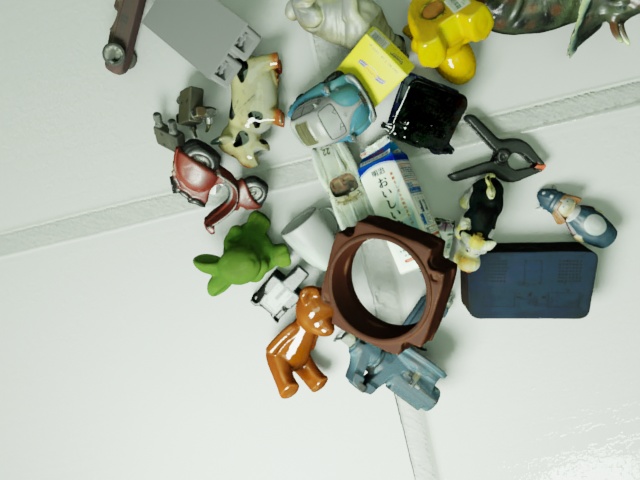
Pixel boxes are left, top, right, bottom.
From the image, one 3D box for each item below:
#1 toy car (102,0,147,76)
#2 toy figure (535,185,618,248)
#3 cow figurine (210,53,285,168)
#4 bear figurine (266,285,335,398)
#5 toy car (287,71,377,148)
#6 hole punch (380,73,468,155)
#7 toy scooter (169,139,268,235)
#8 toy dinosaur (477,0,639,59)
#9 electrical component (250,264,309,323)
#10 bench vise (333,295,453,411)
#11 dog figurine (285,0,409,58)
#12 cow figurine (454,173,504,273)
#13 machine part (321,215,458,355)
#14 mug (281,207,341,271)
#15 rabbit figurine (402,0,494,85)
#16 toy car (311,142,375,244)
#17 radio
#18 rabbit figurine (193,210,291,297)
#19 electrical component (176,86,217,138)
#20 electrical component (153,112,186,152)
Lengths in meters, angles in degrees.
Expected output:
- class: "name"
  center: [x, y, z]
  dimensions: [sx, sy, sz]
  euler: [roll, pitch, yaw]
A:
- class: "toy car"
  center: [-0.331, -0.386, 0.926]
  dimensions: [0.053, 0.089, 0.202]
  euler: [18, 103, -5]
- class: "toy figure"
  center: [0.465, -0.045, 0.976]
  dimensions: [0.154, 0.058, 0.064]
  euler: [34, 62, -3]
- class: "cow figurine"
  center: [-0.127, -0.226, 0.952]
  dimensions: [0.127, 0.085, 0.194]
  euler: [0, 98, 5]
- class: "bear figurine"
  center: [-0.015, 0.181, 1.001]
  dimensions: [0.195, 0.120, 0.132]
  euler: [-52, 56, 24]
- class: "toy car"
  center: [0.003, -0.203, 0.895]
  dimensions: [0.162, 0.103, 0.109]
  euler: [-10, 121, 40]
- class: "hole punch"
  center: [0.183, -0.225, 0.942]
  dimensions: [0.142, 0.092, 0.115]
  euler: [17, 121, -11]
- class: "toy scooter"
  center: [-0.194, -0.084, 0.950]
  dimensions: [0.183, 0.075, 0.135]
  euler: [32, 104, -26]
- class: "toy dinosaur"
  center: [0.335, -0.404, 0.882]
  dimensions: [0.405, 0.131, 0.192]
  euler: [4, 101, 8]
- class: "electrical component"
  center: [-0.071, 0.093, 1.033]
  dimensions: [0.075, 0.048, 0.119]
  euler: [38, 100, -6]
- class: "bench vise"
  center: [0.160, 0.195, 1.013]
  dimensions: [0.224, 0.129, 0.240]
  euler: [35, 81, 5]
- class: "dog figurine"
  center: [0.048, -0.348, 0.920]
  dimensions: [0.172, 0.121, 0.190]
  euler: [-5, 123, 37]
- class: "cow figurine"
  center: [0.279, -0.030, 0.930]
  dimensions: [0.068, 0.098, 0.167]
  euler: [17, 63, 3]
- class: "machine part"
  center: [0.111, 0.073, 0.900]
  dimensions: [0.201, 0.087, 0.201]
  euler: [23, 109, 25]
- class: "mug"
  center: [-0.002, -0.003, 1.003]
  dimensions: [0.109, 0.081, 0.107]
  euler: [-44, 108, -27]
- class: "rabbit figurine"
  center: [0.203, -0.328, 0.891]
  dimensions: [0.122, 0.173, 0.162]
  euler: [-41, 53, 9]
- class: "toy car"
  center: [0.049, -0.087, 0.979]
  dimensions: [0.073, 0.056, 0.201]
  euler: [-24, 92, 7]
- class: "radio"
  center: [0.380, 0.075, 0.996]
  dimensions: [0.230, 0.073, 0.131]
  euler: [-1, 103, 5]
- class: "rabbit figurine"
  center: [-0.146, 0.030, 0.961]
  dimensions: [0.159, 0.170, 0.121]
  euler: [-23, 99, 7]
- class: "electrical component"
  center: [-0.223, -0.227, 0.954]
  dimensions: [0.045, 0.102, 0.078]
  euler: [5, 83, -36]
- class: "electrical component"
  center: [-0.276, -0.186, 0.982]
  dimensions: [0.063, 0.021, 0.093]
  euler: [27, 145, 20]
